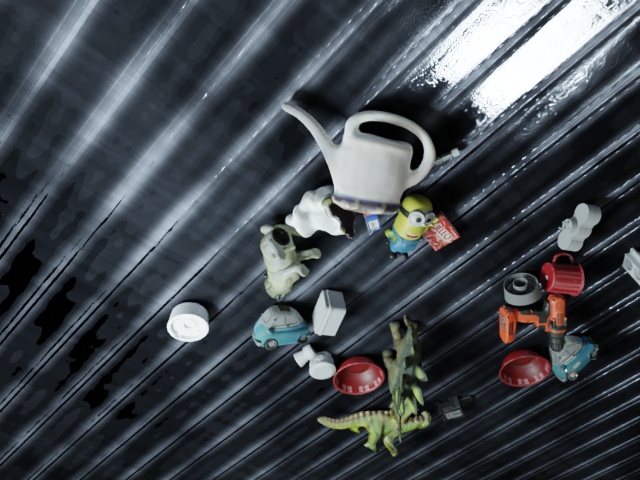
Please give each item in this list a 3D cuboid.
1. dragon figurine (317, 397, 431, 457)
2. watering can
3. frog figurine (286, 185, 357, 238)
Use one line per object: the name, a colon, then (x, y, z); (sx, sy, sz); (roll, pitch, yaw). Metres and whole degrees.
dragon figurine: (0.216, 0.590, 1.747); (0.407, 0.124, 0.241); (27, 103, -26)
watering can: (0.075, -0.172, 1.112); (0.347, 0.105, 0.222); (9, 101, -8)
frog figurine: (0.004, -0.062, 1.224); (0.136, 0.125, 0.159); (31, 155, -35)
